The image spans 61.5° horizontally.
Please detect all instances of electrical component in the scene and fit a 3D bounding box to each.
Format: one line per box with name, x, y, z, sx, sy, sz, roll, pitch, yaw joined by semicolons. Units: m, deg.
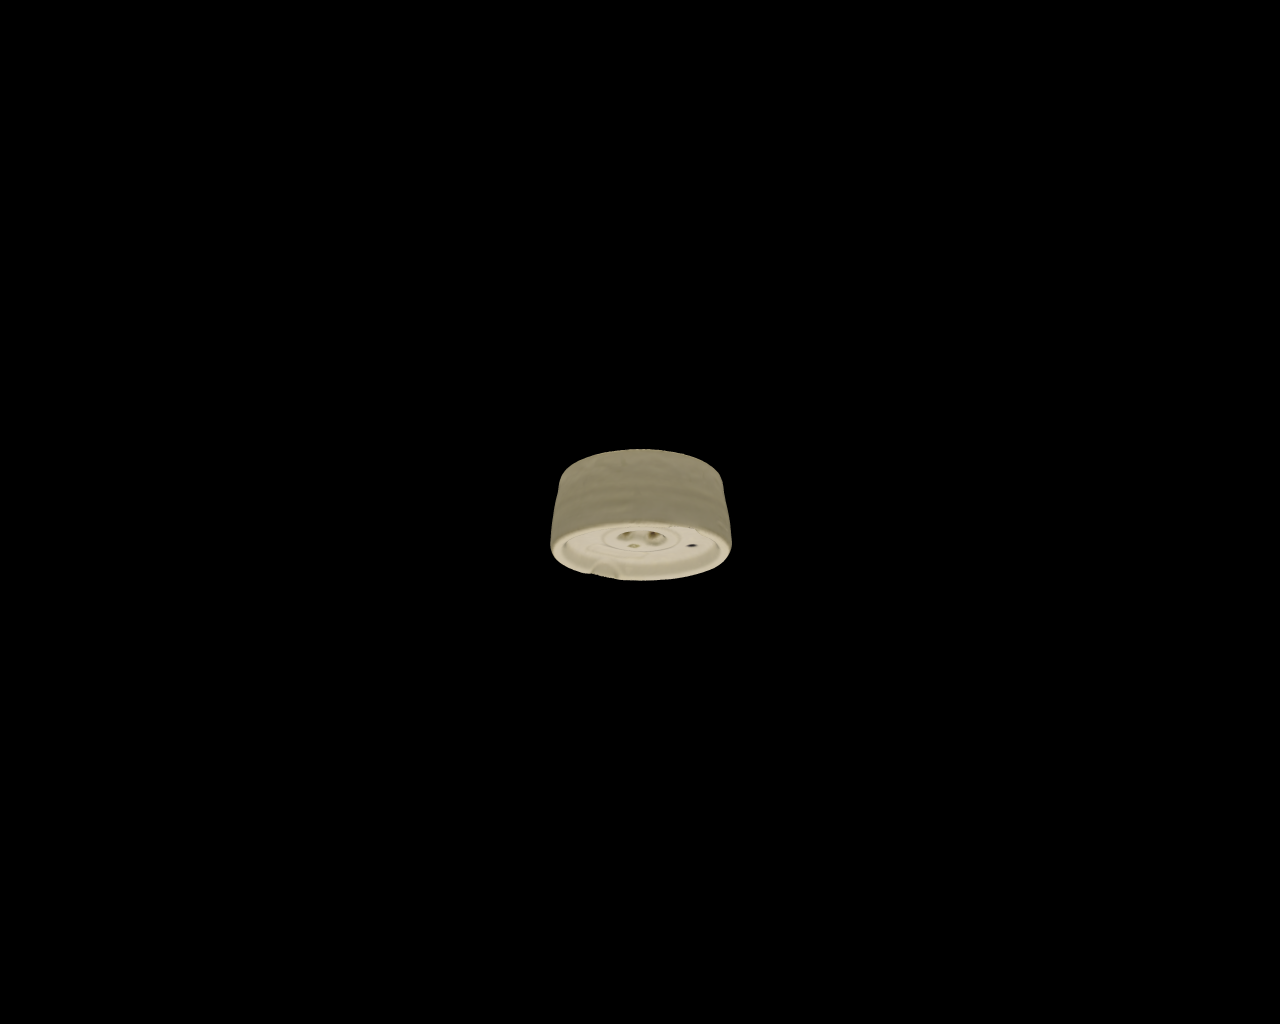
electrical component;0.001;-0.003;0.650;0.108;0.060;0.108;0;-21;0
